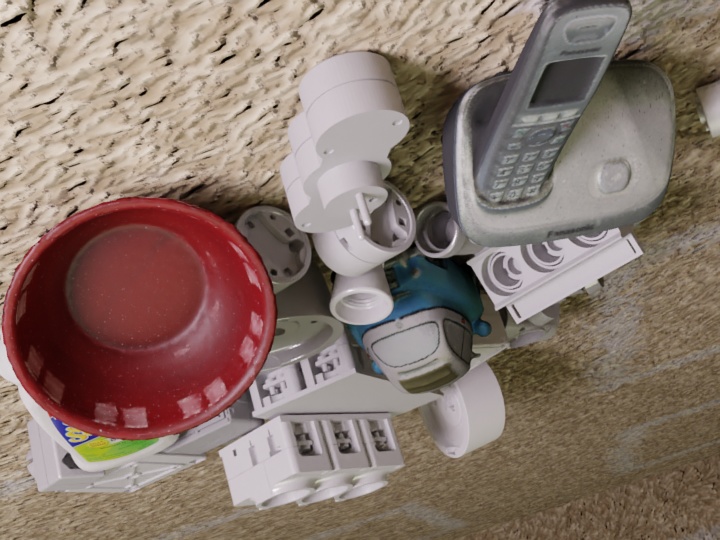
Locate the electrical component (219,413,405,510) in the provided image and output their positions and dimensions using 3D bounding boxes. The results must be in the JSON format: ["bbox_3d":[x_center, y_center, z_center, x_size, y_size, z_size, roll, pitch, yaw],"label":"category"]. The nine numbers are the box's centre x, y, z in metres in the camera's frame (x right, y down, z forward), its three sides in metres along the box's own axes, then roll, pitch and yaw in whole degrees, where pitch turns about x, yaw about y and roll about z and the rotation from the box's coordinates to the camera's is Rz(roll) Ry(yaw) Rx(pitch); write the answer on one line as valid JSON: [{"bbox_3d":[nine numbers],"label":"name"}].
[{"bbox_3d":[-0.041,0.180,1.004,0.089,0.061,0.150,-34,154,35],"label":"electrical component"}]

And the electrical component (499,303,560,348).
[{"bbox_3d":[0.158,0.037,0.999,0.077,0.044,0.079,4,150,-43],"label":"electrical component"}]

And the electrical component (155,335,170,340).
[{"bbox_3d":[-0.152,0.041,0.759,0.050,0.055,0.089,-17,159,0],"label":"electrical component"}]

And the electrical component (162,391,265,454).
[{"bbox_3d":[-0.141,0.127,0.974,0.096,0.061,0.061,-27,157,26],"label":"electrical component"}]

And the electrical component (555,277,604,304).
[{"bbox_3d":[0.177,0.003,0.928,0.055,0.048,0.066,-17,160,21],"label":"electrical component"}]

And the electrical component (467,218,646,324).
[{"bbox_3d":[0.150,-0.023,0.814,0.121,0.078,0.063,-34,175,38],"label":"electrical component"}]

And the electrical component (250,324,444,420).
[{"bbox_3d":[-0.013,0.098,1.000,0.105,0.060,0.186,-25,157,21],"label":"electrical component"}]

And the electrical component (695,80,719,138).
[{"bbox_3d":[0.254,-0.113,0.704,0.065,0.044,0.044,-19,159,19],"label":"electrical component"}]

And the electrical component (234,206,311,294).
[{"bbox_3d":[-0.067,-0.008,0.706,0.055,0.055,0.047,-1,157,-36],"label":"electrical component"}]

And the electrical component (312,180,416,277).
[{"bbox_3d":[0.001,-0.027,0.709,0.055,0.055,0.047,0,157,-37],"label":"electrical component"}]

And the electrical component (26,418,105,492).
[{"bbox_3d":[-0.275,0.167,0.969,0.047,0.065,0.077,7,149,-46],"label":"electrical component"}]

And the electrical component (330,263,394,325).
[{"bbox_3d":[0.000,0.000,0.757,0.044,0.065,0.044,-2,144,-1],"label":"electrical component"}]

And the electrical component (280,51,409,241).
[{"bbox_3d":[-0.007,-0.053,0.608,0.052,0.073,0.138,-10,158,-16],"label":"electrical component"}]

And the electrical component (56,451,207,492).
[{"bbox_3d":[-0.223,0.171,1.030,0.109,0.056,0.109,-27,157,25],"label":"electrical component"}]

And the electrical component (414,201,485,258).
[{"bbox_3d":[0.067,-0.028,0.775,0.040,0.040,0.046,-32,159,35],"label":"electrical component"}]

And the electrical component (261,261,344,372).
[{"bbox_3d":[-0.071,0.029,0.782,0.108,0.060,0.108,-15,159,-6],"label":"electrical component"}]

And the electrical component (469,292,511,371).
[{"bbox_3d":[0.077,0.061,0.975,0.062,0.061,0.096,1,153,-38],"label":"electrical component"}]

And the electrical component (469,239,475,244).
[{"bbox_3d":[0.087,-0.046,0.735,0.040,0.046,0.040,-15,159,-6],"label":"electrical component"}]

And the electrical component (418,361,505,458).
[{"bbox_3d":[0.111,0.137,1.131,0.060,0.108,0.108,-14,160,-24],"label":"electrical component"}]
